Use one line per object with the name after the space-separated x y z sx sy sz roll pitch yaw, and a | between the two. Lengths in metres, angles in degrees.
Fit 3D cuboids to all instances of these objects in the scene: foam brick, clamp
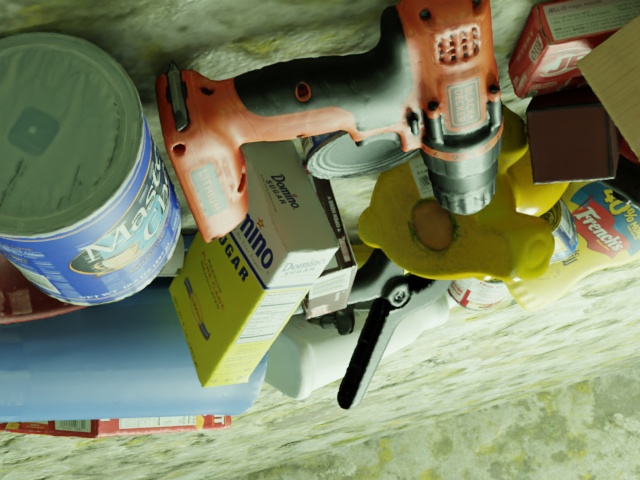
0.167 -0.074 0.699 0.051 0.053 0.078 -3 -160 21 | foam brick
0.233 -0.043 0.791 0.120 0.172 0.039 24 98 -37 | clamp
0.053 0.040 0.944 0.210 0.036 0.164 -46 132 -2 | clamp

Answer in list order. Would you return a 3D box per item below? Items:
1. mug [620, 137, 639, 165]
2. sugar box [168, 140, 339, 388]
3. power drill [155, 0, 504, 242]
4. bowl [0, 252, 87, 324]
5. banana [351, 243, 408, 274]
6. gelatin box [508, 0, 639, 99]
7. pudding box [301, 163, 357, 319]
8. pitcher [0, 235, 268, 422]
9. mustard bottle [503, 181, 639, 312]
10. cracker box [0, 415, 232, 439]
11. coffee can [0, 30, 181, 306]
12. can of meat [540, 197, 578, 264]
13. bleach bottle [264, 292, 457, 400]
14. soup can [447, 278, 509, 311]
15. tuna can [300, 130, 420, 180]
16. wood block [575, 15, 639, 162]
0.260 -0.088 0.725 0.081 0.093 0.117 0 -173 -30 | mug
-0.053 0.021 0.748 0.048 0.093 0.176 -6 147 -29 | sugar box
0.012 -0.059 0.606 0.187 0.057 0.184 -16 142 0 | power drill
-0.196 0.006 0.706 0.162 0.055 0.162 -14 163 -4 | bowl
0.032 0.013 0.970 0.197 0.037 0.070 -5 139 -37 | banana
0.166 -0.121 0.653 0.089 0.030 0.073 -13 163 -8 | gelatin box
-0.005 0.001 0.797 0.039 0.090 0.113 -14 163 -9 | pudding box
-0.170 0.076 0.862 0.242 0.149 0.145 1 172 -35 | pitcher
0.245 -0.017 0.949 0.192 0.096 0.058 -29 -166 18 | mustard bottle
-0.218 0.163 1.108 0.164 0.072 0.213 -3 172 31 | cracker box
-0.132 -0.031 0.557 0.102 0.103 0.140 -14 164 -4 | coffee can
0.160 -0.009 0.893 0.102 0.057 0.083 -15 157 21 | can of meat
0.052 0.088 1.105 0.250 0.068 0.103 -15 -156 -34 | bleach bottle
0.165 0.026 1.065 0.068 0.068 0.102 -13 163 -7 | soup can
0.029 -0.072 0.688 0.086 0.034 0.086 -14 163 -4 | tuna can
0.260 -0.117 0.579 0.206 0.091 0.090 -38 155 26 | wood block
